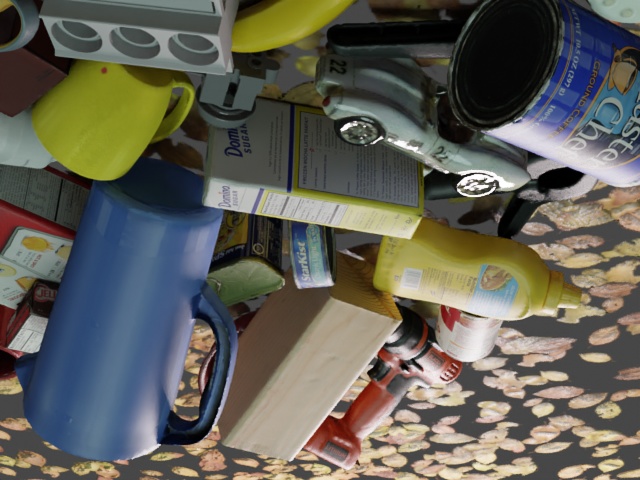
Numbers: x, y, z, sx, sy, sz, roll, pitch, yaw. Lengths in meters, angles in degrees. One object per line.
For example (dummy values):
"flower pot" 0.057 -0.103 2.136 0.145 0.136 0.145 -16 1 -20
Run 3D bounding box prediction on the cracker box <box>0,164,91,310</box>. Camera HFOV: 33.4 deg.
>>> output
"cracker box" -0.270 -0.001 0.993 0.213 0.072 0.164 26 141 -35

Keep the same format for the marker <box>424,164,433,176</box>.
"marker" 0.057 -0.042 0.963 0.020 0.020 0.121 22 143 -28

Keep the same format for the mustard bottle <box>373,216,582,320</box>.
"mustard bottle" 0.149 0.032 1.000 0.191 0.058 0.096 14 142 5

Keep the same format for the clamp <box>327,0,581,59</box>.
"clamp" 0.133 -0.158 0.761 0.209 0.036 0.165 17 138 -29

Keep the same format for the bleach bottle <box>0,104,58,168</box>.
"bleach bottle" -0.312 -0.098 0.843 0.250 0.068 0.103 10 177 -25

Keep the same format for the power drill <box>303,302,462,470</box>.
"power drill" 0.051 0.155 1.159 0.188 0.057 0.184 -45 135 7

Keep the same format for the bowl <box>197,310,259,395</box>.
"bowl" -0.058 0.128 1.170 0.162 0.055 0.162 -8 129 -11

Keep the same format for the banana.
"banana" -0.006 -0.183 0.735 0.069 0.037 0.198 37 137 -7

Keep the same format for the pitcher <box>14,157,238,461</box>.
"pitcher" -0.154 0.061 0.909 0.149 0.145 0.243 1 121 -35

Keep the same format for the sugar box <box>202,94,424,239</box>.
"sugar box" -0.004 -0.060 0.868 0.176 0.093 0.048 8 146 -9

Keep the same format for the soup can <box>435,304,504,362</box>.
"soup can" 0.157 0.074 1.094 0.068 0.068 0.102 2 148 -1

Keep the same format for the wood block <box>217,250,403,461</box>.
"wood block" -0.020 0.115 1.075 0.090 0.091 0.206 20 119 -30

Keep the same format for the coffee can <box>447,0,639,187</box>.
"coffee can" 0.172 -0.103 0.726 0.140 0.103 0.103 16 145 -33

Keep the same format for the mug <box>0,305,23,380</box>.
"mug" -0.365 0.095 1.136 0.117 0.081 0.093 -6 147 12

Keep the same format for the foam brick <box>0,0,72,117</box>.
"foam brick" -0.226 -0.137 0.796 0.078 0.051 0.052 -25 139 35

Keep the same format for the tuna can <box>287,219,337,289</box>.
"tuna can" -0.006 0.001 0.971 0.034 0.086 0.086 -5 147 7

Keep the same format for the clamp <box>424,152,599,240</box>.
"clamp" 0.171 -0.054 0.922 0.120 0.039 0.172 15 148 -29

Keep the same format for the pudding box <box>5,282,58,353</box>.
"pudding box" -0.236 0.085 1.029 0.113 0.039 0.090 18 146 -24

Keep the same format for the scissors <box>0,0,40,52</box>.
"scissors" -0.273 -0.173 0.763 0.202 0.016 0.096 8 114 36

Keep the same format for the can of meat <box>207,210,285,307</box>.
"can of meat" -0.082 0.008 0.986 0.102 0.084 0.057 -20 142 30
